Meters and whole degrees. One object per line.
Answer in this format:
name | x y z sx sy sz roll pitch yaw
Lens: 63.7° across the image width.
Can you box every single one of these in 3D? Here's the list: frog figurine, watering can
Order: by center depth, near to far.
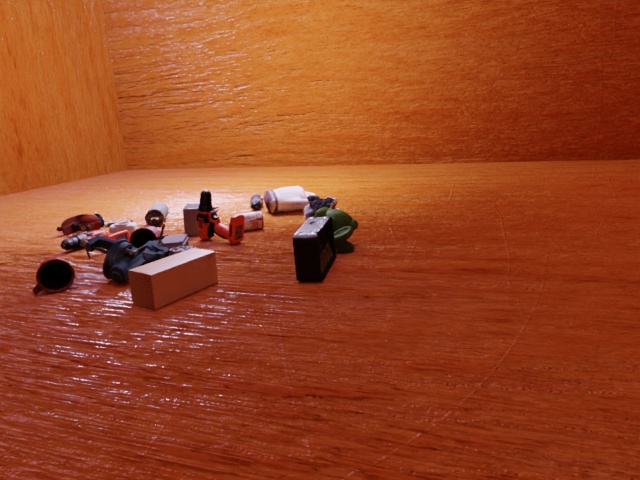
frog figurine | 0.006 -0.099 1.973 0.138 0.125 0.156 -14 -21 -9
watering can | -0.115 -0.170 2.198 0.225 0.103 0.350 -10 15 -19
